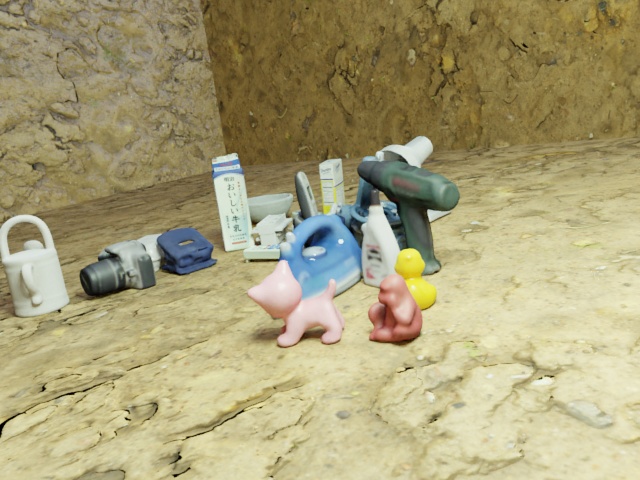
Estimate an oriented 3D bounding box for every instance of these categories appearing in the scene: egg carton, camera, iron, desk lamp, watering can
[{"bbox_3d":[-0.401,0.030,1.382,0.107,0.069,0.150,-4,14,16],"label":"egg carton"},{"bbox_3d":[-0.439,0.059,1.212,0.142,0.101,0.137,5,19,45],"label":"camera"},{"bbox_3d":[-0.017,0.027,1.010,0.118,0.141,0.259,0,15,30],"label":"iron"},{"bbox_3d":[0.235,-0.150,1.463,0.117,0.214,0.204,4,17,41],"label":"desk lamp"},{"bbox_3d":[-0.578,0.045,1.143,0.101,0.194,0.172,-19,17,-41],"label":"watering can"}]

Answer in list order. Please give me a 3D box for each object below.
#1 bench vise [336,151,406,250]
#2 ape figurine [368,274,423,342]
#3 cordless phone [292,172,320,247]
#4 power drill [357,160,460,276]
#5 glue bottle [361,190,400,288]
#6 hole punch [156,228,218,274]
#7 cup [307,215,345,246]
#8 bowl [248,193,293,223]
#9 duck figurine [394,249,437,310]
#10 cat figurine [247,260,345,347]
[{"bbox_3d":[0.091,-0.075,1.209,0.206,0.220,0.122,2,17,37],"label":"bench vise"},{"bbox_3d":[0.102,0.091,0.778,0.076,0.092,0.077,-11,13,-12],"label":"ape figurine"},{"bbox_3d":[-0.018,-0.074,1.349,0.094,0.185,0.147,-6,13,7],"label":"cordless phone"},{"bbox_3d":[0.159,-0.045,1.067,0.076,0.208,0.228,-18,16,-36],"label":"power drill"},{"bbox_3d":[0.102,-0.003,0.997,0.077,0.173,0.037,6,19,45],"label":"glue bottle"},{"bbox_3d":[-0.304,0.022,1.312,0.109,0.091,0.100,-20,18,-41],"label":"hole punch"},{"bbox_3d":[0.011,0.004,1.195,0.091,0.095,0.118,-5,13,11],"label":"cup"},{"bbox_3d":[-0.160,-0.092,1.750,0.167,0.075,0.167,-7,13,2],"label":"bowl"},{"bbox_3d":[0.143,0.058,0.906,0.077,0.086,0.104,-6,13,7],"label":"duck figurine"},{"bbox_3d":[-0.034,0.087,0.817,0.127,0.118,0.067,-7,13,5],"label":"cat figurine"}]
